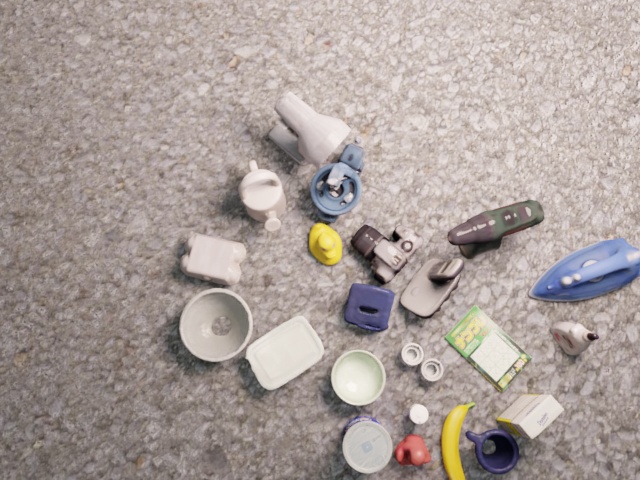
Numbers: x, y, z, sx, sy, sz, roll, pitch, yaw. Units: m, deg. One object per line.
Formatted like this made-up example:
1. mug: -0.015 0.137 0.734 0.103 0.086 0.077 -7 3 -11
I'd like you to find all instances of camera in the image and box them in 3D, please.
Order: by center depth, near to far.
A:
1. camera: 0.151 0.012 1.344 0.136 0.101 0.143 40 81 9

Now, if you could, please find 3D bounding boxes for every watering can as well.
1. watering can: -0.131 -0.106 1.326 0.101 0.194 0.173 -40 80 -7

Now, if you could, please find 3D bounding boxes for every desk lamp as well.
1. desk lamp: -0.031 -0.251 1.345 0.203 0.213 0.118 39 81 9

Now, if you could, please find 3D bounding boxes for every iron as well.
1. iron: 0.613 0.074 1.302 0.258 0.141 0.118 -21 78 -3

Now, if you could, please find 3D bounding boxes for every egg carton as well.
1. egg carton: -0.253 0.047 1.359 0.150 0.069 0.107 12 78 3

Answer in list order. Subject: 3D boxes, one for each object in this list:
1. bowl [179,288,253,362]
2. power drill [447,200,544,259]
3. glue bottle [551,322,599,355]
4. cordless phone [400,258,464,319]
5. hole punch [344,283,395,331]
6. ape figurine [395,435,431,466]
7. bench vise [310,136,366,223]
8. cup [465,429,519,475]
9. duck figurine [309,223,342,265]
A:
1. bowl: -0.233 0.198 1.324 0.167 0.075 0.167 0 78 1
2. power drill: 0.378 -0.019 1.291 0.229 0.208 0.075 -21 78 -3
3. glue bottle: 0.567 0.214 1.257 0.037 0.173 0.078 -35 79 -6
4. cordless phone: 0.256 0.102 1.280 0.094 0.185 0.148 34 81 8
5. hole punch: 0.114 0.156 1.318 0.108 0.091 0.101 12 78 4
6. ape figurine: 0.206 0.468 1.250 0.077 0.092 0.076 23 79 6
7. bench vise: 0.041 -0.157 1.321 0.121 0.220 0.207 7 78 3
8. cup: 0.363 0.450 1.250 0.117 0.095 0.092 29 80 7
9. duck figurine: 0.012 0.005 1.355 0.077 0.086 0.104 -24 78 -4
